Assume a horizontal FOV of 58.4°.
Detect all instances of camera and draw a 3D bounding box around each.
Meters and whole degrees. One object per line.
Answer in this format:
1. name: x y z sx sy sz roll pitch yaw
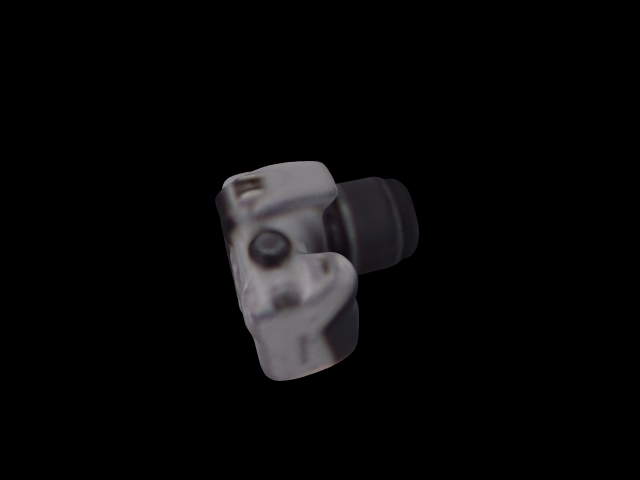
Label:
1. camera: 0.004 0.001 0.400 0.137 0.101 0.143 -13 47 -12
